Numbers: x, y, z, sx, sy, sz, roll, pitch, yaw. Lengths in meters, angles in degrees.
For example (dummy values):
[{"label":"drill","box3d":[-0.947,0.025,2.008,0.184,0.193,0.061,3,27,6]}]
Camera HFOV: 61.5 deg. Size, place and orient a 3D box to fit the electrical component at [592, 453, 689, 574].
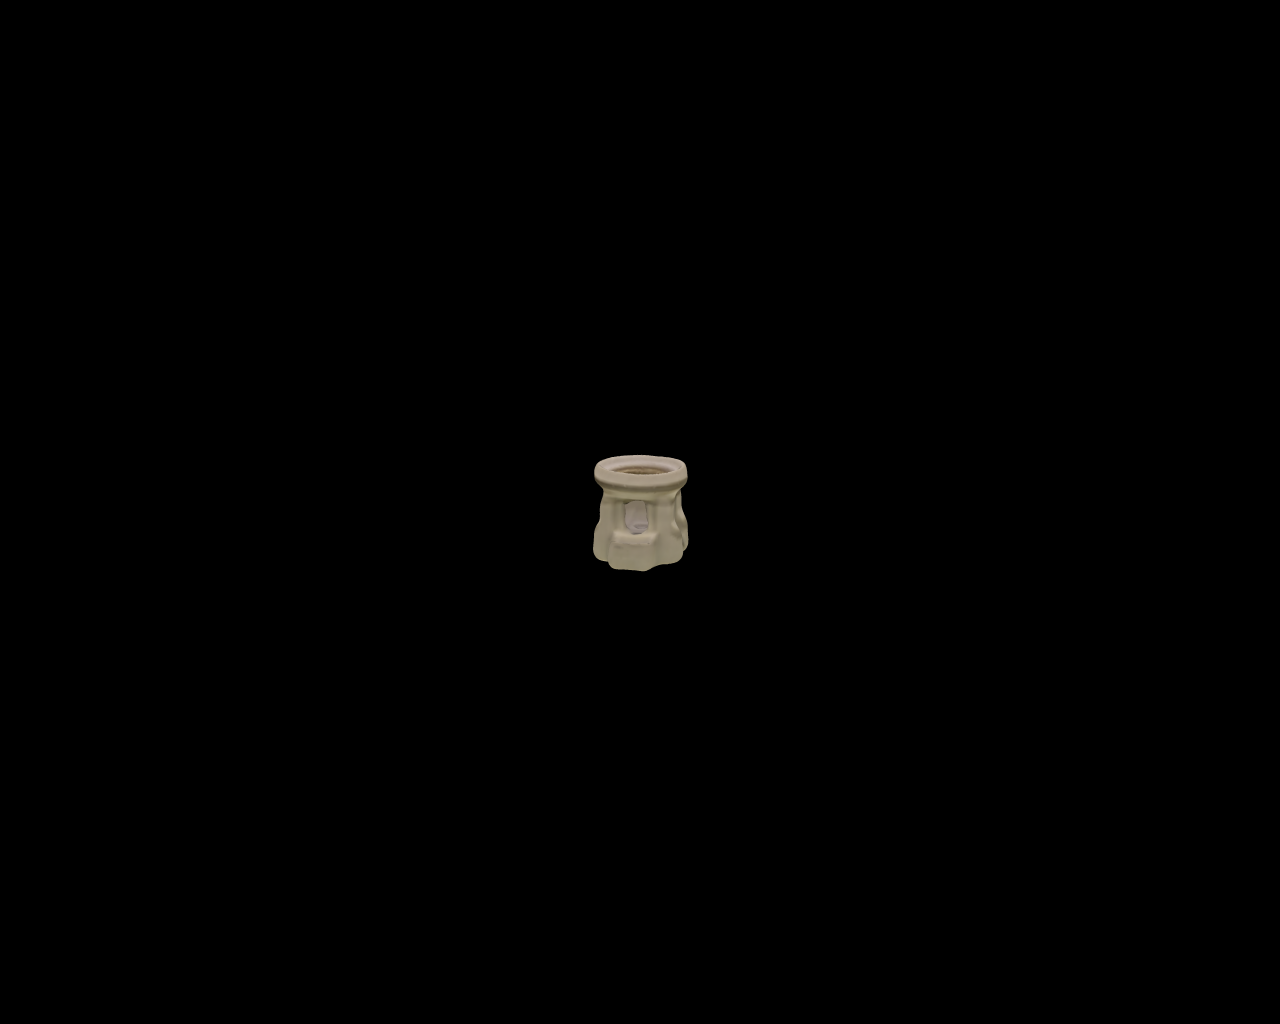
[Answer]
[{"label":"electrical component","box3d":[0.001,-0.003,0.650,0.058,0.056,0.078,3,16,11]}]
